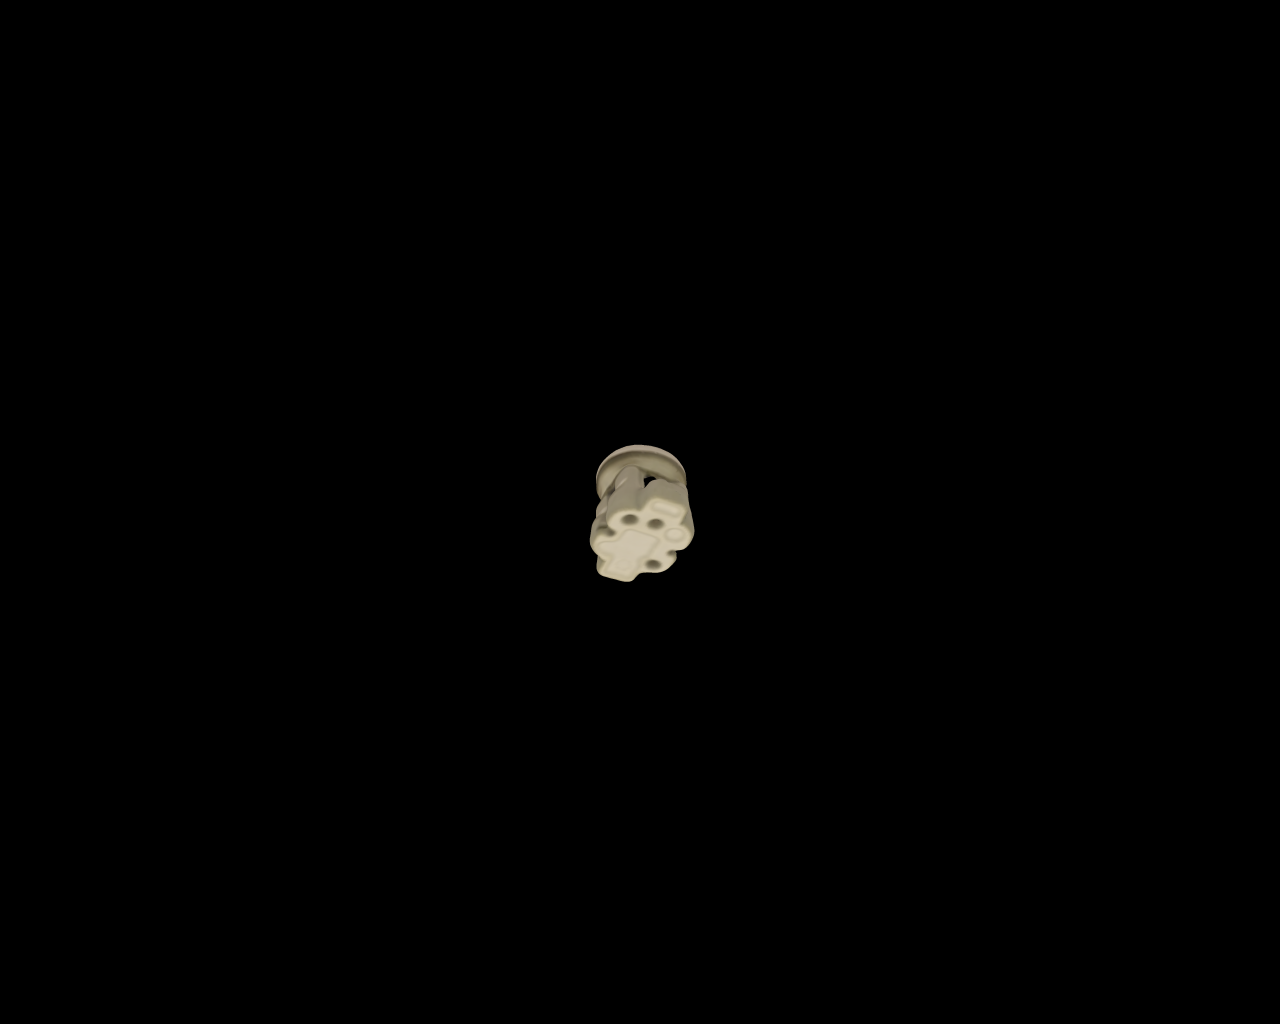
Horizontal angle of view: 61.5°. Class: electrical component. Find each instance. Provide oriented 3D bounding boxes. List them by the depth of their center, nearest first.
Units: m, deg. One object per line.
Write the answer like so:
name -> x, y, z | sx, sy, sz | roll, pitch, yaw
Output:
electrical component -> 0.001, -0.003, 0.650 | 0.058, 0.057, 0.078 | 19, -46, -19
